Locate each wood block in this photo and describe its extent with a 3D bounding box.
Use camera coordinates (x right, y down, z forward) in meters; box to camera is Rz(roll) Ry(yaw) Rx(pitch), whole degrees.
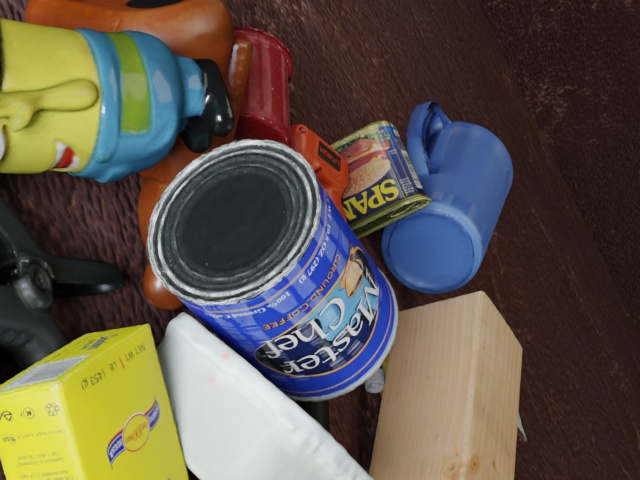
[{"bbox_3d":[0.109,0.155,0.900,0.090,0.091,0.206,52,35,-34],"label":"wood block"}]

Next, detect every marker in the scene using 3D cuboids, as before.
[{"bbox_3d":[0.045,0.085,0.976,0.020,0.020,0.121,46,28,-42],"label":"marker"}]

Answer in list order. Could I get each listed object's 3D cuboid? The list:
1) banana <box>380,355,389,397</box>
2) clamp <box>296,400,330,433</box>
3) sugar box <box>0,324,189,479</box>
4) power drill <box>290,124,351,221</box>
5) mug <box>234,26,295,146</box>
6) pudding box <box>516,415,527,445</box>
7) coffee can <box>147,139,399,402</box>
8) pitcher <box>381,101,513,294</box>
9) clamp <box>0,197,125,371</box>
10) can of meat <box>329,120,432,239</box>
[{"bbox_3d":[0.090,0.107,1.037,0.069,0.037,0.197,68,20,5],"label":"banana"},{"bbox_3d":[-0.004,0.196,0.706,0.164,0.036,0.209,66,20,2],"label":"clamp"},{"bbox_3d":[-0.092,0.136,0.492,0.093,0.048,0.176,-36,112,-70],"label":"sugar box"},{"bbox_3d":[-0.006,0.001,0.893,0.184,0.057,0.187,37,37,-59],"label":"power drill"},{"bbox_3d":[-0.065,-0.095,0.824,0.117,0.093,0.081,101,-13,-56],"label":"mug"},{"bbox_3d":[0.169,0.152,1.100,0.113,0.039,0.090,53,20,-40],"label":"pudding box"},{"bbox_3d":[-0.023,0.022,0.624,0.140,0.103,0.103,54,22,-53],"label":"coffee can"},{"bbox_3d":[0.138,-0.046,1.206,0.149,0.145,0.242,27,28,2],"label":"pitcher"},{"bbox_3d":[-0.149,0.021,0.538,0.120,0.039,0.171,-100,163,-49],"label":"clamp"},{"bbox_3d":[0.041,-0.053,1.004,0.084,0.102,0.057,67,19,10],"label":"can of meat"}]
